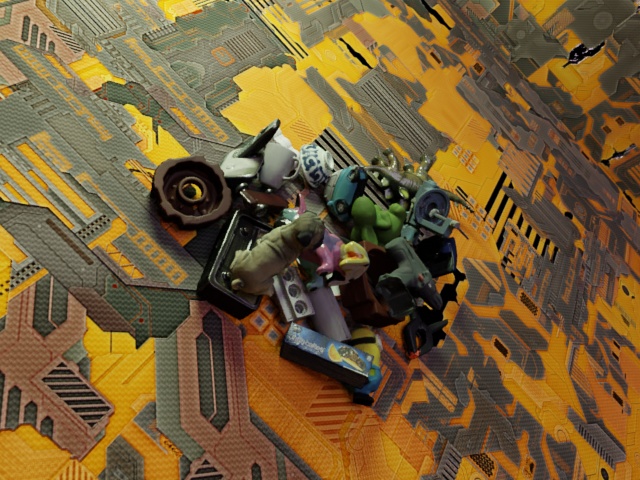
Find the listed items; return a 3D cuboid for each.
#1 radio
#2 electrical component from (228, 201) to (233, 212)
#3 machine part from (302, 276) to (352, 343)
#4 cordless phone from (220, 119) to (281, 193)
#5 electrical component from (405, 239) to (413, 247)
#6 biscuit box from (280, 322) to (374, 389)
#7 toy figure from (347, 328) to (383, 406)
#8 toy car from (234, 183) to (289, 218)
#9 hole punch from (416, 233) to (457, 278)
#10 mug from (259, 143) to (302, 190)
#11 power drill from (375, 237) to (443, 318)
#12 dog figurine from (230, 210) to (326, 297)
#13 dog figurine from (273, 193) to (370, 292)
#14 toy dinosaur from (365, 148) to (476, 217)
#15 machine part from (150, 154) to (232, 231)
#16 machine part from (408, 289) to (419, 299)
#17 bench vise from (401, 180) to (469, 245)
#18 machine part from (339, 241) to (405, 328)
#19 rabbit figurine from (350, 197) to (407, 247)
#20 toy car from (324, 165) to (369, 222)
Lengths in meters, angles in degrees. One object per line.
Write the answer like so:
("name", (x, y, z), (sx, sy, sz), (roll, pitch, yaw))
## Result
("radio", (-0.178, 0.049, 1.205), (0.131, 0.073, 0.230), (32, 47, -20))
("electrical component", (-0.238, -0.089, 1.282), (0.063, 0.021, 0.094), (5, 56, -37))
("machine part", (0.010, 0.171, 1.276), (0.079, 0.079, 0.243), (-10, 70, -42))
("cordless phone", (-0.160, -0.205, 1.294), (0.088, 0.184, 0.147), (40, 34, -17))
("electrical component", (0.216, 0.039, 1.513), (0.045, 0.102, 0.078), (35, 37, -12))
("biscuit box", (0.013, 0.254, 1.185), (0.203, 0.062, 0.059), (22, 46, 4))
("toy figure", (0.103, 0.294, 1.268), (0.089, 0.082, 0.180), (25, 53, -19))
("toy car", (-0.137, -0.087, 1.299), (0.089, 0.053, 0.202), (49, 17, 14))
("hole punch", (0.348, 0.046, 1.591), (0.092, 0.142, 0.116), (41, 55, -15))
("mug", (-0.105, -0.182, 1.385), (0.110, 0.080, 0.107), (22, 87, 15))
("power drill", (0.229, 0.115, 1.356), (0.232, 0.086, 0.207), (59, 37, -5))
("dog figurine", (-0.088, 0.026, 1.106), (0.121, 0.190, 0.172), (42, 47, -10))
("dog figurine", (-0.003, -0.004, 1.254), (0.191, 0.108, 0.219), (-11, 64, -25))
("toy dinosaur", (0.312, -0.169, 1.722), (0.471, 0.105, 0.198), (7, 66, -25))
("machine part", (-0.288, -0.105, 1.205), (0.179, 0.056, 0.179), (8, 68, -22))
("machine part", (0.255, 0.107, 1.517), (0.084, 0.039, 0.139), (33, 25, -20))
("bench vise", (0.308, -0.053, 1.535), (0.128, 0.223, 0.241), (30, 4, -30))
("machine part", (0.133, 0.115, 1.373), (0.201, 0.087, 0.201), (21, 51, -47))
("rabbit figurine", (0.136, -0.049, 1.483), (0.170, 0.121, 0.159), (33, 75, -45))
("toy car", (0.063, -0.136, 1.487), (0.103, 0.161, 0.109), (21, 16, 23))
